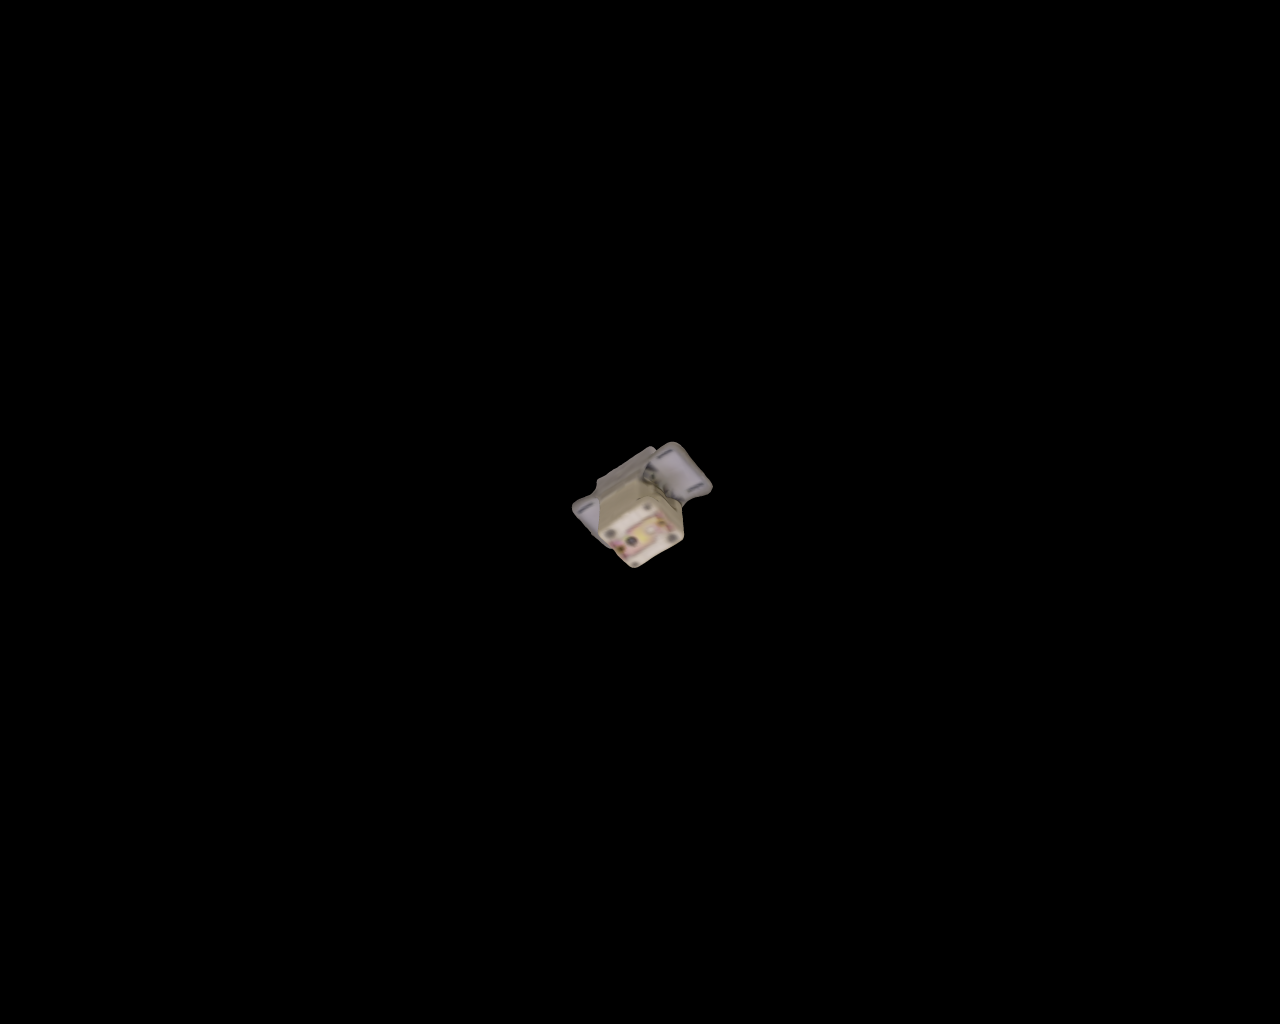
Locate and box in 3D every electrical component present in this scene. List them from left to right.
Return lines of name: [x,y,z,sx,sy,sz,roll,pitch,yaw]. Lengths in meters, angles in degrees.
electrical component: [0.001,-0.003,0.650,0.081,0.042,0.064,-33,29,21]
